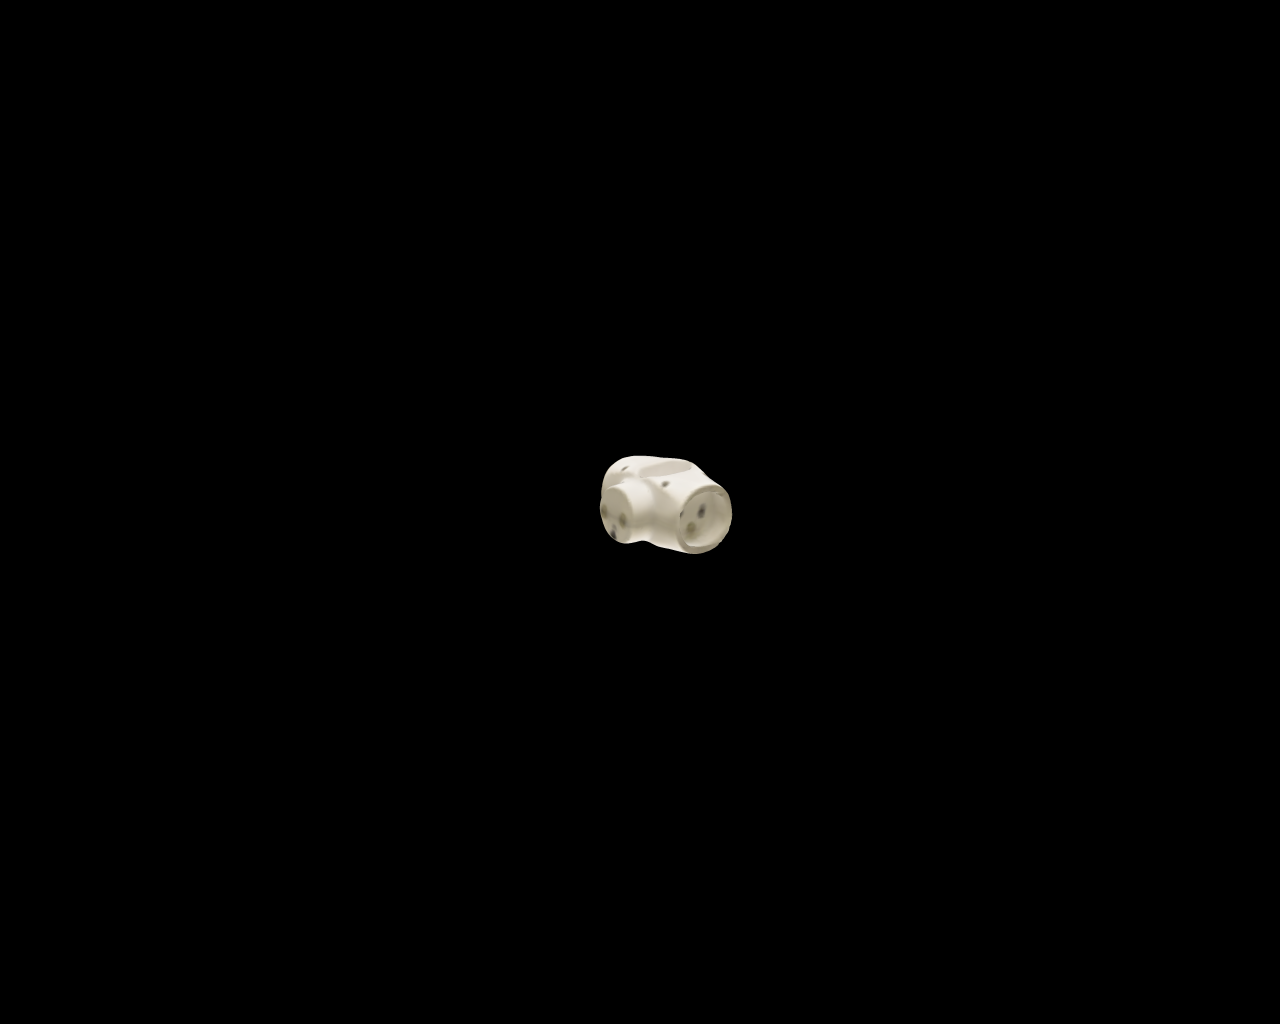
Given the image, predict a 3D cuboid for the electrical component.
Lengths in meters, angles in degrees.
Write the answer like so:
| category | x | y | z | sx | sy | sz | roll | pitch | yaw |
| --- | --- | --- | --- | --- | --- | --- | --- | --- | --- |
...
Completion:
| category | x | y | z | sx | sy | sz | roll | pitch | yaw |
| --- | --- | --- | --- | --- | --- | --- | --- | --- | --- |
| electrical component | 0.001 | -0.003 | 0.650 | 0.079 | 0.043 | 0.077 | -14 | 24 | -33 |
